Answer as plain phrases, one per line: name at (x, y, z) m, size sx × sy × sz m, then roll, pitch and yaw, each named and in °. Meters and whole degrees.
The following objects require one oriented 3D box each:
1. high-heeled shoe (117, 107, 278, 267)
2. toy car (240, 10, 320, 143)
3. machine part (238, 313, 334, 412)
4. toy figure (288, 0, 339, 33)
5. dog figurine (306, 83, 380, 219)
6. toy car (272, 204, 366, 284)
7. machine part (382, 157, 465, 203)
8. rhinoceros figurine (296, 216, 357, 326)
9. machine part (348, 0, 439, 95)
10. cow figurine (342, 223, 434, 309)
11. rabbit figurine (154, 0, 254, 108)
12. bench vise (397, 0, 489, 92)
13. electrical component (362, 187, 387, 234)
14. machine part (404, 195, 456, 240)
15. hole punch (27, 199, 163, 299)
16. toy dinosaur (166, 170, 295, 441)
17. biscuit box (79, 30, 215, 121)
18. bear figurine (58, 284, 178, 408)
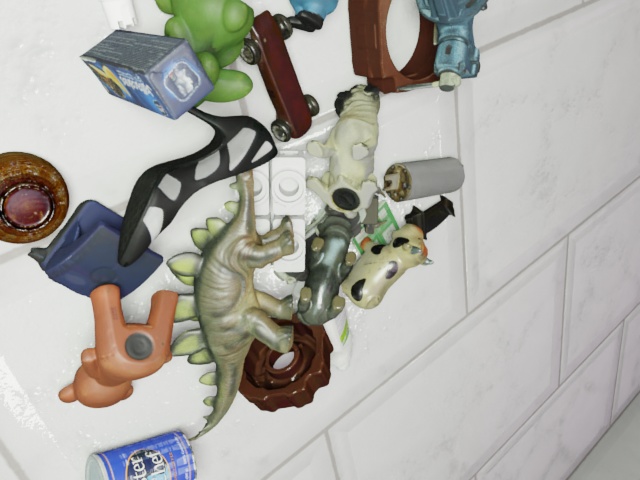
high-heeled shoe at (-0.154, -0.060, 0.701) m, size 0.145 × 0.086 × 0.248 m, roll 29°, pitch 81°, yaw -33°
toy car at (-0.063, -0.244, 0.818) m, size 0.089 × 0.053 × 0.201 m, roll -47°, pitch 135°, yaw -23°
machine part at (-0.061, 0.208, 0.921) m, size 0.179 × 0.180 × 0.056 m, roll -43°, pitch 134°, yaw -20°
toy figure at (0.003, -0.398, 0.795) m, size 0.089 × 0.082 × 0.180 m, roll 11°, pitch 93°, yaw -62°
dog figurine at (0.062, -0.153, 0.913) m, size 0.190 × 0.121 × 0.172 m, roll -64°, pitch 164°, yaw -44°
toy car at (-0.002, -0.003, 0.957) m, size 0.202 × 0.056 × 0.073 m, roll -41°, pitch 124°, yaw -7°
machine part at (0.214, -0.124, 1.090) m, size 0.243 × 0.079 × 0.079 m, roll -12°, pitch 115°, yaw -39°
rhinoceros figurine at (0.014, 0.045, 0.856) m, size 0.112 × 0.073 × 0.190 m, roll 102°, pitch 2°, yaw -64°
machine part at (0.146, -0.366, 0.928) m, size 0.201 × 0.087 × 0.200 m, roll -24°, pitch 121°, yaw -30°
cow figurine at (0.129, 0.049, 1.034) m, size 0.195 × 0.127 × 0.085 m, roll -51°, pitch 135°, yaw -3°
rabbit figurine at (-0.151, -0.235, 0.697) m, size 0.121 × 0.159 × 0.170 m, roll 7°, pitch 118°, yaw -52°
bench vise at (0.194, -0.355, 0.819) m, size 0.240 × 0.129 × 0.223 m, roll 36°, pitch 74°, yaw -61°
electrical component at (0.087, -0.057, 1.019) m, size 0.045 × 0.078 × 0.102 m, roll -63°, pitch 148°, yaw -68°
machine part at (0.238, -0.049, 1.169) m, size 0.139 × 0.039 × 0.084 m, roll -29°, pitch 119°, yaw -27°
hole punch at (-0.287, 0.025, 0.712) m, size 0.116 × 0.092 × 0.142 m, roll -55°, pitch 137°, yaw -4°
toy dinosaur at (-0.137, 0.108, 0.817) m, size 0.199 × 0.105 × 0.470 m, roll 3°, pitch 104°, yaw -1°
biscuit box at (-0.202, -0.193, 0.614) m, size 0.063 × 0.203 × 0.059 m, roll -45°, pitch 132°, yaw -16°
bear figurine at (-0.282, 0.156, 0.747) m, size 0.120 × 0.196 × 0.132 m, roll 10°, pitch 61°, yaw -35°
